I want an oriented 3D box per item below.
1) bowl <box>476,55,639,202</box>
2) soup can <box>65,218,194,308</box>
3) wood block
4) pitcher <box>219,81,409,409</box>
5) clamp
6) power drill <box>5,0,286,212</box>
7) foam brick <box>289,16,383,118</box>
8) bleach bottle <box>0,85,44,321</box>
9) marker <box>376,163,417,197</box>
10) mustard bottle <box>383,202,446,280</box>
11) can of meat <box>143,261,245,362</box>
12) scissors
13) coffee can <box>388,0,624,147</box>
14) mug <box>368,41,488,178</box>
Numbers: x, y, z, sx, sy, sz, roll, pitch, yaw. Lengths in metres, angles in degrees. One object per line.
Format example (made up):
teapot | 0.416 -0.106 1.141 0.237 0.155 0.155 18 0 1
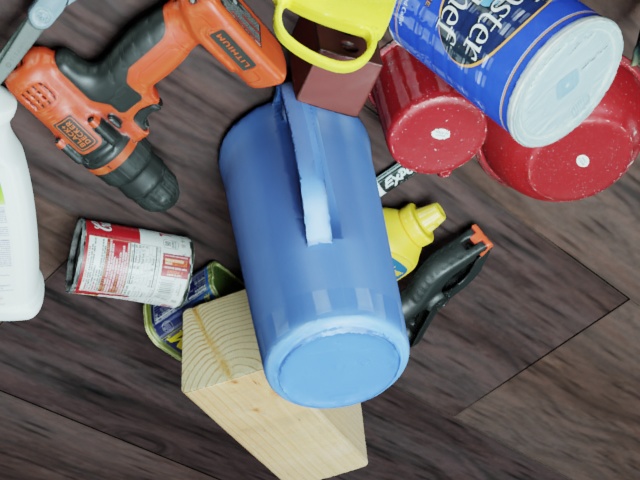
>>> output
bowl | 0.218 -0.085 0.929 0.162 0.055 0.162 -5 135 -5
soup can | -0.170 0.022 0.957 0.102 0.068 0.069 10 132 -20
wood block | -0.039 0.142 0.999 0.090 0.091 0.206 -19 138 17
pitcher | -0.006 0.001 0.841 0.149 0.243 0.145 30 122 -35
clamp | 0.108 0.054 1.049 0.172 0.039 0.120 -42 161 18
power drill | -0.122 -0.113 0.839 0.188 0.057 0.184 -29 132 18
foam brick | 0.010 -0.142 0.820 0.053 0.078 0.051 12 132 -21
bleach bottle | -0.278 -0.042 0.881 0.102 0.068 0.251 3 131 -13
marker | 0.070 -0.059 0.953 0.121 0.020 0.020 -33 131 21
mustard bottle | 0.033 0.020 0.996 0.192 0.058 0.096 -32 143 19
can of meat | -0.105 0.077 1.032 0.084 0.057 0.102 -33 131 18
scissors | -0.206 -0.181 0.762 0.202 0.016 0.096 -35 124 6
coffee can | 0.131 -0.147 0.770 0.102 0.140 0.103 -28 144 -23
mug | 0.090 -0.100 0.872 0.093 0.081 0.117 -13 135 3
